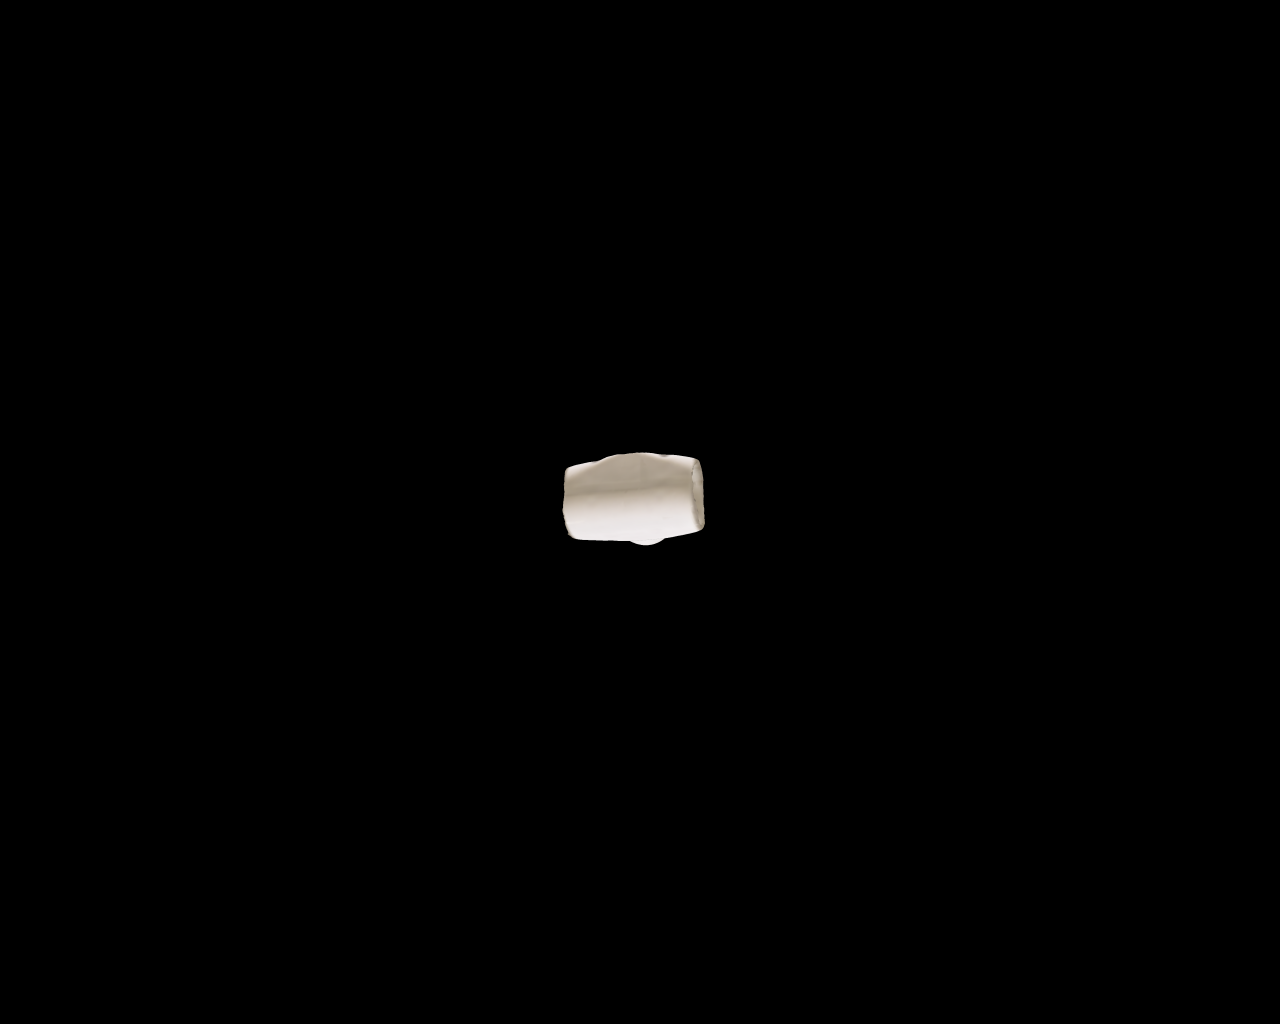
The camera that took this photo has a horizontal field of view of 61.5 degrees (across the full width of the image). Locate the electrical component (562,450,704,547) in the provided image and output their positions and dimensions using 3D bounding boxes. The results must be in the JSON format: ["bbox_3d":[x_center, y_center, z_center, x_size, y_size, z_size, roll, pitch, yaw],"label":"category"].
[{"bbox_3d":[0.001,-0.003,0.650,0.077,0.044,0.079,-4,-19,12],"label":"electrical component"}]
